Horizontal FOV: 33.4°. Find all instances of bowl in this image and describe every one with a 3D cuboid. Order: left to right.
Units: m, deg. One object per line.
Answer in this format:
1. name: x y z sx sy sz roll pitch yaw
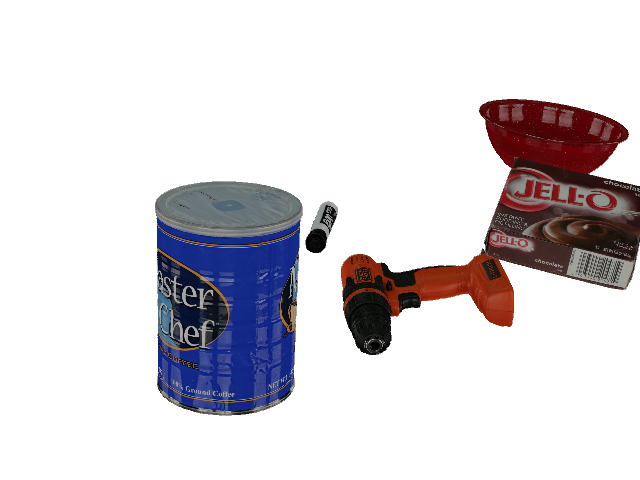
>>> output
1. bowl: 0.249 -0.107 1.165 0.162 0.055 0.162 6 23 -3

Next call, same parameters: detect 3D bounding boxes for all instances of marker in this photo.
1. marker: 0.001 -0.013 0.994 0.020 0.020 0.121 0 16 7

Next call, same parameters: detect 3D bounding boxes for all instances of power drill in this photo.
1. power drill: 0.118 0.066 1.199 0.187 0.057 0.184 -2 28 -3

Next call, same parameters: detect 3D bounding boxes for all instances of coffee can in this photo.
1. coffee can: -0.067 0.039 0.766 0.103 0.140 0.103 2 20 -1

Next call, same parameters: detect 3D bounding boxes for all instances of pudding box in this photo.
1. pudding box: 0.194 -0.015 0.836 0.113 0.039 0.090 16 47 12
